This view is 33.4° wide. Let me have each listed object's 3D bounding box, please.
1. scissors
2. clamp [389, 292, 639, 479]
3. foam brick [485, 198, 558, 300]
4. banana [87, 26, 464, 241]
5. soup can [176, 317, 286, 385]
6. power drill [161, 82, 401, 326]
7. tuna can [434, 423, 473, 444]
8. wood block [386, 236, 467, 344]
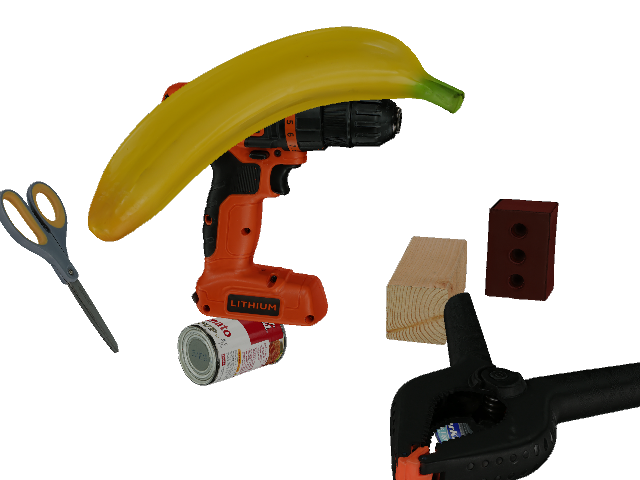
[{"bbox_3d":[-0.263,0.019,1.120,0.016,0.201,0.096,-26,24,28],"label":"scissors"},{"bbox_3d":[0.098,0.090,0.635,0.165,0.036,0.209,20,30,39],"label":"clamp"},{"bbox_3d":[0.171,0.007,0.905,0.053,0.078,0.051,4,15,19],"label":"foam brick"},{"bbox_3d":[-0.029,-0.063,0.519,0.197,0.070,0.037,-23,-37,-15],"label":"banana"},{"bbox_3d":[-0.097,0.114,1.162,0.069,0.068,0.102,0,9,45],"label":"soup can"},{"bbox_3d":[-0.031,-0.031,0.826,0.184,0.188,0.057,5,17,13],"label":"power drill"},{"bbox_3d":[0.141,0.165,1.038,0.034,0.086,0.085,-8,-5,35],"label":"tuna can"},{"bbox_3d":[0.164,0.072,1.624,0.091,0.090,0.206,5,22,14],"label":"wood block"}]
